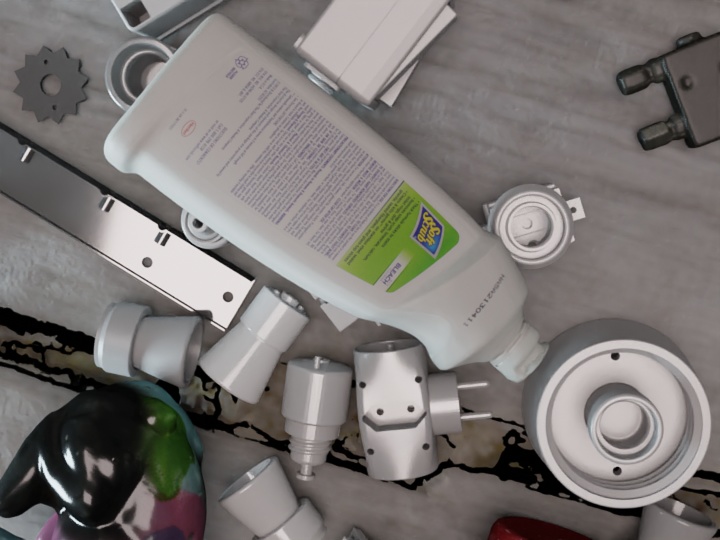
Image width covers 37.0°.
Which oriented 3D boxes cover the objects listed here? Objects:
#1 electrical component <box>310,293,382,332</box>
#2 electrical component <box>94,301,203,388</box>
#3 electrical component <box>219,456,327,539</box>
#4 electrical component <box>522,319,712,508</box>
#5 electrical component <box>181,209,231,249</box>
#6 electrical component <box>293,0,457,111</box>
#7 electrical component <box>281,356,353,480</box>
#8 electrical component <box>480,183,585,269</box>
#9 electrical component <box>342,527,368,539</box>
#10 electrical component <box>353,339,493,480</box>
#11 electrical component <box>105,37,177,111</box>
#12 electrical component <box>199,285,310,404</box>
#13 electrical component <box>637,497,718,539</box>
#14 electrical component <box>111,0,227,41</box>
[{"bbox_3d":[0.000,0.000,0.640,0.055,0.048,0.066,-37,92,15],"label":"electrical component"},{"bbox_3d":[-0.128,0.045,0.654,0.055,0.045,0.045,12,96,4],"label":"electrical component"},{"bbox_3d":[-0.053,0.149,0.659,0.045,0.045,0.055,-36,93,7],"label":"electrical component"},{"bbox_3d":[0.151,0.086,0.628,0.108,0.060,0.108,0,96,4],"label":"electrical component"},{"bbox_3d":[-0.089,-0.029,0.635,0.035,0.061,0.035,0,95,4],"label":"electrical component"},{"bbox_3d":[0.009,-0.132,0.617,0.061,0.061,0.096,38,97,0],"label":"electrical component"},{"bbox_3d":[-0.028,0.088,0.653,0.040,0.040,0.078,8,97,4],"label":"electrical component"},{"bbox_3d":[0.098,-0.026,0.624,0.066,0.055,0.048,-17,94,6],"label":"electrical component"},{"bbox_3d":[-0.006,0.232,0.650,0.063,0.079,0.121,25,98,-28],"label":"electrical component"},{"bbox_3d":[0.039,0.081,0.645,0.079,0.043,0.077,-6,95,5],"label":"electrical component"},{"bbox_3d":[-0.120,-0.112,0.632,0.045,0.055,0.045,0,95,4],"label":"electrical component"},{"bbox_3d":[-0.061,0.042,0.651,0.044,0.044,0.065,37,92,0],"label":"electrical component"},{"bbox_3d":[0.182,0.168,0.642,0.045,0.045,0.055,21,97,2],"label":"electrical component"},{"bbox_3d":[-0.108,-0.206,0.622,0.109,0.056,0.108,-30,93,7],"label":"electrical component"}]
